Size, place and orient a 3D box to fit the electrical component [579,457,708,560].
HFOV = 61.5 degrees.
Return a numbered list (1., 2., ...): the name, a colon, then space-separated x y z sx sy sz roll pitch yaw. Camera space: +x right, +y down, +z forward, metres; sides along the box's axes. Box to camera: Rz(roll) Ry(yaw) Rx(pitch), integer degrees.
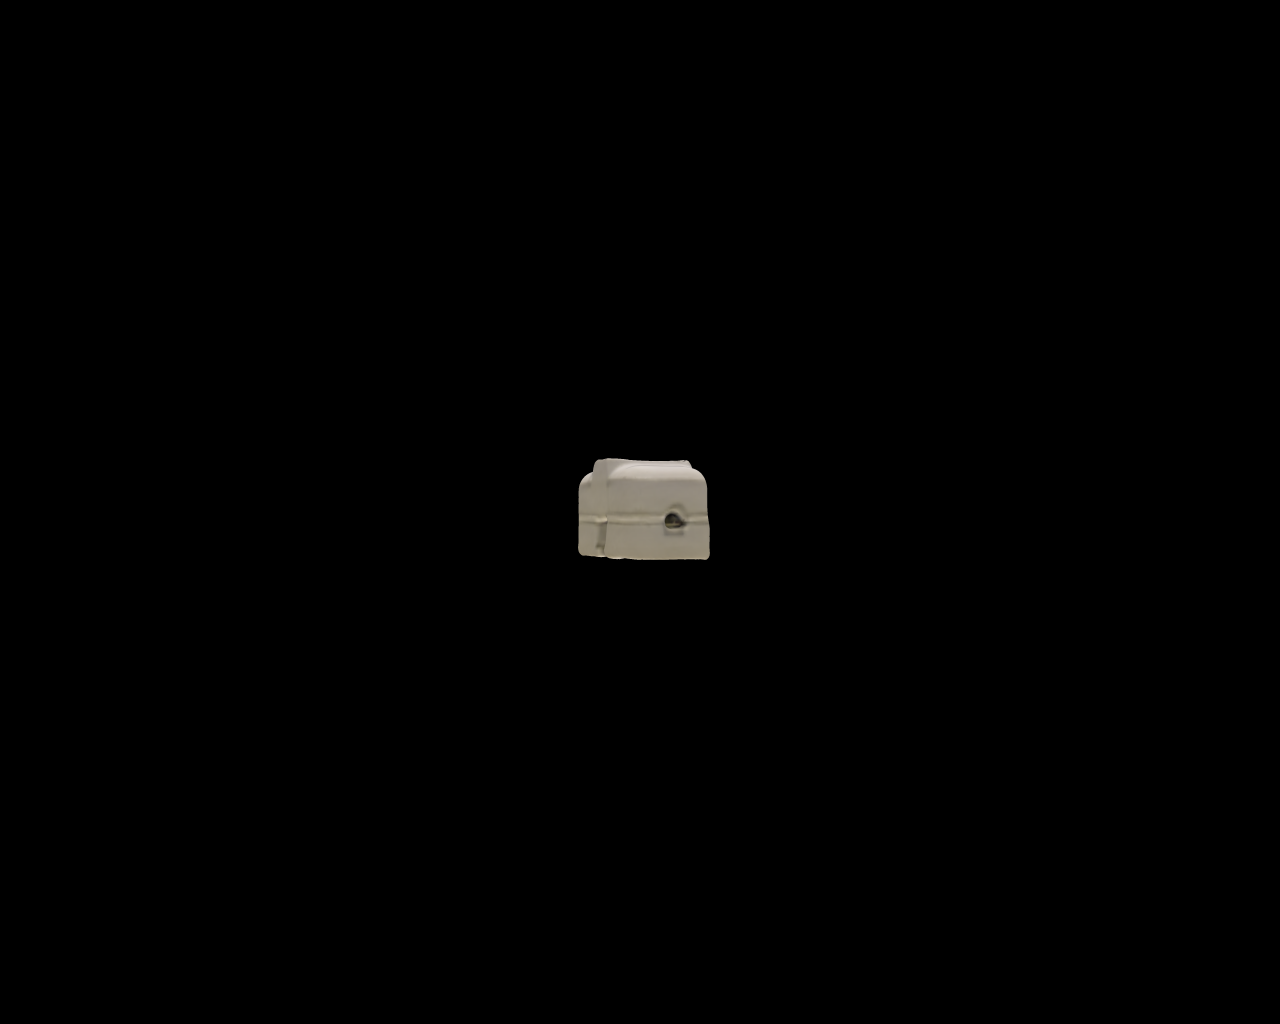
1. electrical component: 0.001 -0.003 0.650 0.054 0.059 0.095 0 0 -24
